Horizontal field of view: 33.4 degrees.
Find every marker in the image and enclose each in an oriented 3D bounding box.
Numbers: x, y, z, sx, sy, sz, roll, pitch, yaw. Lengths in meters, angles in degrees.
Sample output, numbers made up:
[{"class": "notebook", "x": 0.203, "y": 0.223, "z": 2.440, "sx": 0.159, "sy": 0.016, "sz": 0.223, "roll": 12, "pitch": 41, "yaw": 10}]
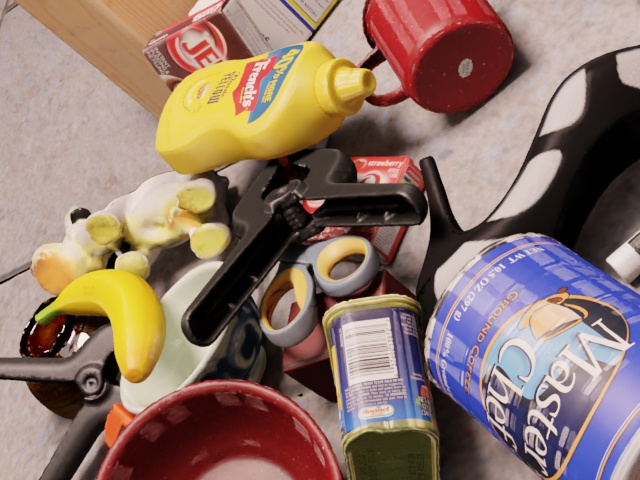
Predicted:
[{"class": "marker", "x": 0.211, "y": -0.023, "z": 0.593, "sx": 0.121, "sy": 0.020, "sz": 0.020, "roll": -43, "pitch": 38, "yaw": 9}]

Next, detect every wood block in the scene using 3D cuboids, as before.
[{"class": "wood block", "x": -0.163, "y": -0.199, "z": 0.956, "sx": 0.090, "sy": 0.205, "sz": 0.090, "roll": -4, "pitch": 57, "yaw": 43}]

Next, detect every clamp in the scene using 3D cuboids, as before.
[{"class": "clamp", "x": -0.024, "y": -0.011, "z": 0.704, "sx": 0.164, "sy": 0.036, "sz": 0.210, "roll": -32, "pitch": 21, "yaw": 2}, {"class": "clamp", "x": -0.170, "y": 0.123, "z": 0.814, "sx": 0.171, "sy": 0.039, "sz": 0.120, "roll": -21, "pitch": 81, "yaw": 8}]

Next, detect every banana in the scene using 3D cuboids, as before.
[{"class": "banana", "x": -0.149, "y": 0.056, "z": 0.778, "sx": 0.069, "sy": 0.037, "sz": 0.198, "roll": -58, "pitch": 30, "yaw": -12}]

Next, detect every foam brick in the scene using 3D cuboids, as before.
[{"class": "foam brick", "x": 0.023, "y": 0.063, "z": 0.683, "sx": 0.078, "sy": 0.053, "sz": 0.051, "roll": -22, "pitch": 47, "yaw": 30}]

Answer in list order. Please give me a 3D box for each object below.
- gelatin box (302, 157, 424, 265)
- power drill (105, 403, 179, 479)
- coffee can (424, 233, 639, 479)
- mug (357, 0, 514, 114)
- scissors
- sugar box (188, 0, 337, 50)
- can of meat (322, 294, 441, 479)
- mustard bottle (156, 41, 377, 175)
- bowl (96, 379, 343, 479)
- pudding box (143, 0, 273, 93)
[{"class": "gelatin box", "x": 0.025, "y": -0.023, "z": 0.769, "sx": 0.089, "sy": 0.030, "sz": 0.073, "roll": 6, "pitch": 64, "yaw": 47}, {"class": "power drill", "x": -0.162, "y": 0.213, "z": 0.743, "sx": 0.185, "sy": 0.057, "sz": 0.187, "roll": 25, "pitch": 82, "yaw": 47}, {"class": "coffee can", "x": 0.133, "y": 0.071, "z": 0.520, "sx": 0.103, "sy": 0.102, "sz": 0.140, "roll": -50, "pitch": 41, "yaw": 0}, {"class": "mug", "x": 0.076, "y": -0.138, "z": 0.762, "sx": 0.117, "sy": 0.093, "sz": 0.081, "roll": -33, "pitch": 46, "yaw": 10}, {"class": "scissors", "x": -0.005, "y": 0.001, "z": 0.727, "sx": 0.096, "sy": 0.016, "sz": 0.201, "roll": -29, "pitch": 27, "yaw": 16}, {"class": "sugar box", "x": -0.027, "y": -0.233, "z": 0.940, "sx": 0.176, "sy": 0.093, "sz": 0.048, "roll": -50, "pitch": 35, "yaw": -1}, {"class": "can of meat", "x": 0.037, "y": 0.095, "z": 0.605, "sx": 0.057, "sy": 0.102, "sz": 0.084, "roll": -7, "pitch": 51, "yaw": 2}, {"class": "mustard bottle", "x": -0.036, "y": -0.101, "z": 0.791, "sx": 0.192, "sy": 0.058, "sz": 0.096, "roll": -5, "pitch": 47, "yaw": 43}, {"class": "bowl", "x": -0.056, "y": 0.169, "z": 0.646, "sx": 0.162, "sy": 0.055, "sz": 0.162, "roll": -6, "pitch": 66, "yaw": 14}, {"class": "pudding box", "x": -0.080, "y": -0.139, "z": 0.898, "sx": 0.090, "sy": 0.113, "sz": 0.039, "roll": -18, "pitch": 31, "yaw": 35}]
